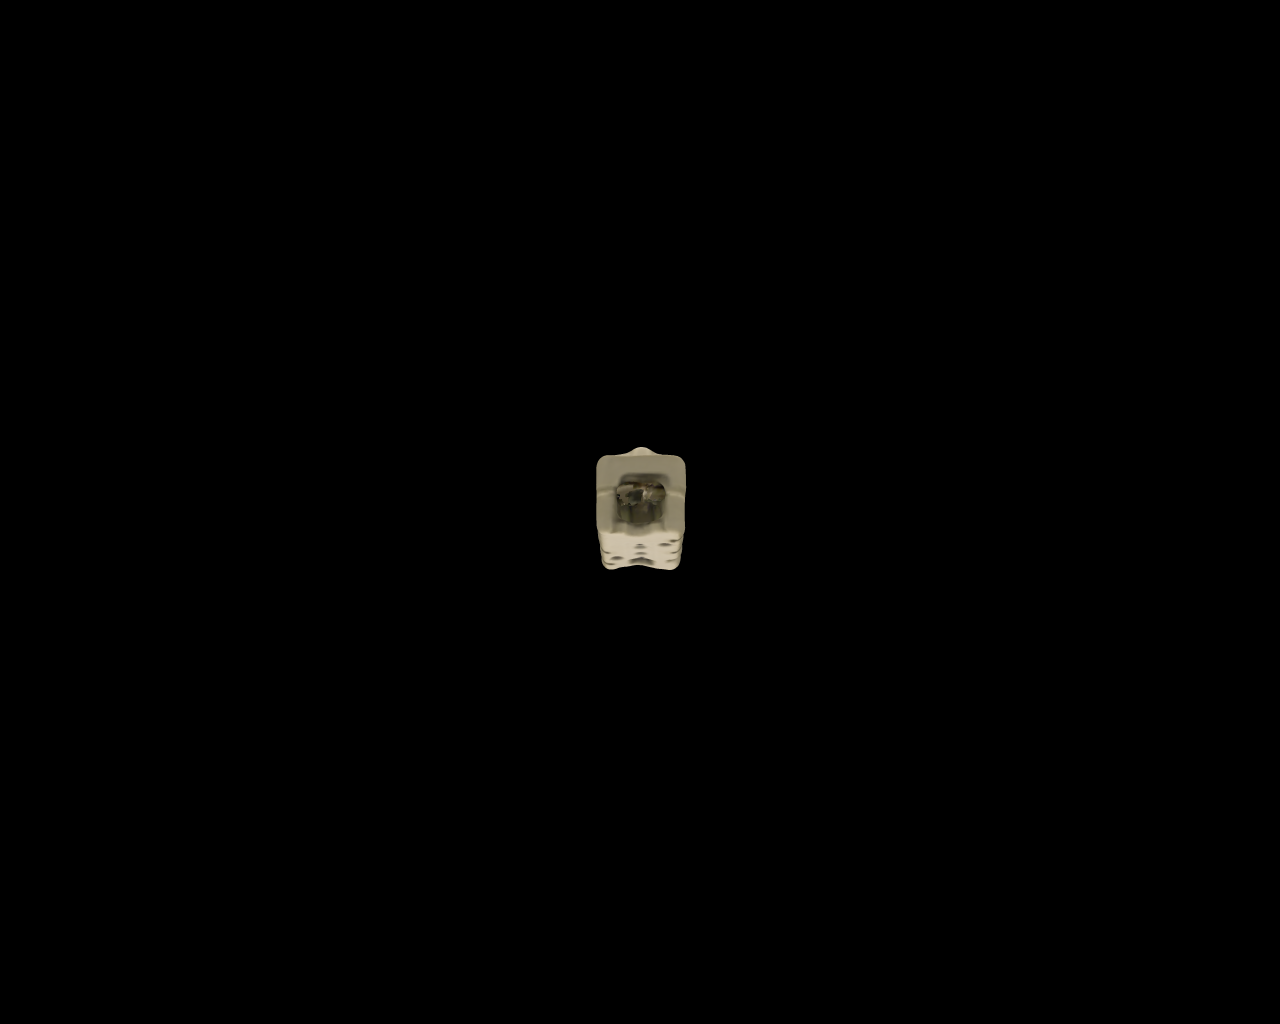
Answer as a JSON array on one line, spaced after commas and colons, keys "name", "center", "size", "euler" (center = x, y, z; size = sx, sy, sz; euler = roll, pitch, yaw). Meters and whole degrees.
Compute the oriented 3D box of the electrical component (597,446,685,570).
[{"name": "electrical component", "center": [0.001, -0.003, 0.650], "size": [0.050, 0.056, 0.089], "euler": [0, -17, 0]}]
